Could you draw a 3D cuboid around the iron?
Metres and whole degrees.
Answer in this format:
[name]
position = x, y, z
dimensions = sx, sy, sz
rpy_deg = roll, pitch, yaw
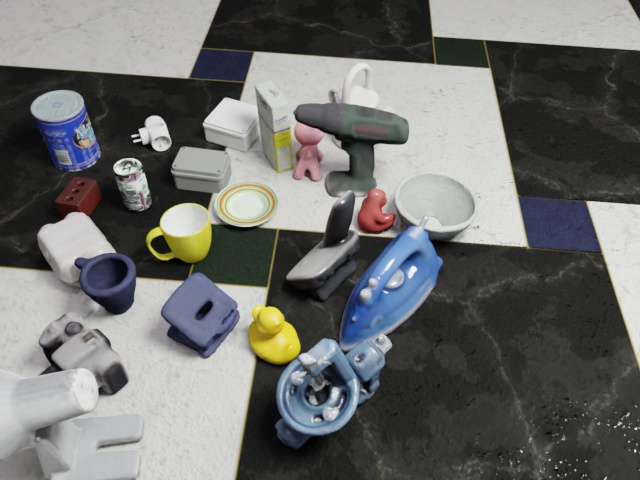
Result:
[iron]
position = 0.117, 0.070, 0.987
dimensions = 0.118, 0.141, 0.259
rpy_deg = 30, 54, 22

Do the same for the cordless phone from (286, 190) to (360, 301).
[cordless phone]
position = 0.009, 0.004, 1.011
dimensions = 0.094, 0.185, 0.148
rpy_deg = 28, 54, 21

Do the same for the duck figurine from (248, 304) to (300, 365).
[duck figurine]
position = -0.077, 0.149, 0.946
dimensions = 0.078, 0.086, 0.104
rpy_deg = -34, 58, -27

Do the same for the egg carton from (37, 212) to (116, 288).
[egg carton]
position = -0.451, 0.016, 1.057
dimensions = 0.107, 0.069, 0.150
rpy_deg = -32, 57, -27

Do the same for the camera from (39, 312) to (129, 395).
[camera]
position = -0.393, 0.196, 0.882
dimensions = 0.142, 0.101, 0.137
rpy_deg = 33, 55, 24

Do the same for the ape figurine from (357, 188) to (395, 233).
[ape figurine]
position = 0.111, -0.064, 1.136
dimensions = 0.076, 0.092, 0.077
rpy_deg = -19, 52, -18

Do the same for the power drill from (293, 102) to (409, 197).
[power drill]
position = 0.061, -0.187, 1.164
dimensions = 0.229, 0.208, 0.075
rpy_deg = -3, 49, -5

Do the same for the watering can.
[watering can]
position = 0.089, -0.300, 1.273
dimensions = 0.172, 0.194, 0.101
rpy_deg = 18, 51, 13

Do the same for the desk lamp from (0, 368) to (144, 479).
[desk lamp]
position = -0.361, 0.245, 0.766
dimensions = 0.203, 0.214, 0.118
rpy_deg = -5, 49, -7

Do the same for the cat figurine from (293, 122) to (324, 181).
[cat figurine]
position = -0.025, -0.211, 1.242
dimensions = 0.067, 0.118, 0.127
rpy_deg = 1, 49, -1

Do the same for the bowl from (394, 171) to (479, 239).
[bowl]
position = 0.227, -0.058, 1.148
dimensions = 0.167, 0.075, 0.167
rpy_deg = 1, 49, -1

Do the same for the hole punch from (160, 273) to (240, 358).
[hole punch]
position = -0.197, 0.123, 0.961
dimensions = 0.101, 0.091, 0.109
rpy_deg = 24, 52, 17

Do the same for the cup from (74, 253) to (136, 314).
[cup]
position = -0.368, 0.079, 0.989
dimensions = 0.117, 0.095, 0.092
rpy_deg = 22, 52, 16

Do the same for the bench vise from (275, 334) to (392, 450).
[bench vise]
position = 0.016, 0.185, 0.831
dimensions = 0.121, 0.220, 0.208
rpy_deg = 25, 53, 19

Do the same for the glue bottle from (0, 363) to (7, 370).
[glue bottle]
position = -0.487, 0.197, 0.829
dimensions = 0.037, 0.173, 0.078
rpy_deg = -17, 51, -16
